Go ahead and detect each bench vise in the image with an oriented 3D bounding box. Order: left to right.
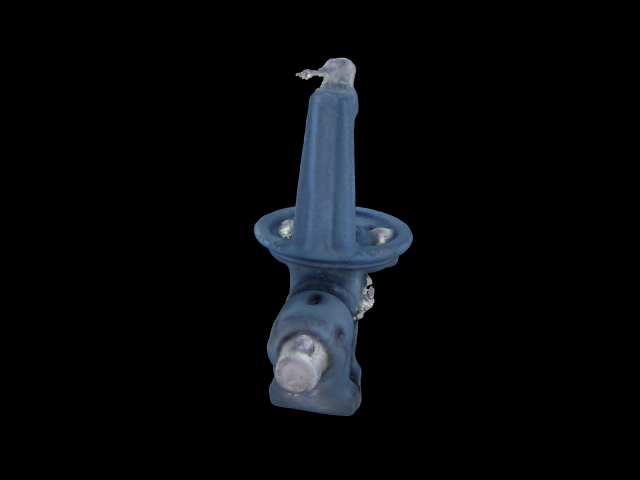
[{"bbox_3d":[0.016,0.000,0.401,0.121,0.220,0.207,-5,36,-7],"label":"bench vise"}]
